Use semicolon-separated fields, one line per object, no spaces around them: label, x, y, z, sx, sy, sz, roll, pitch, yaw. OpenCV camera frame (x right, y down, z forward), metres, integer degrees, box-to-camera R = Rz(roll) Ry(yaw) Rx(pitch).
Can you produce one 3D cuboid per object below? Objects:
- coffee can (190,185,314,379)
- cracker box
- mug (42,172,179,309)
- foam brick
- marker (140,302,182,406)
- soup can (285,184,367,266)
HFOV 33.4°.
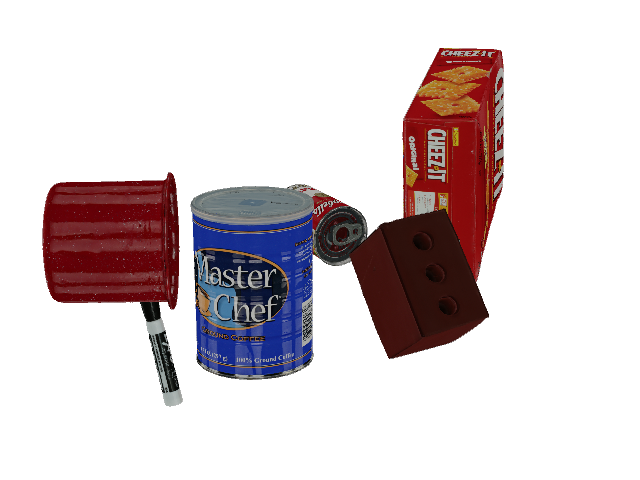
coffee can;-0.057;0.033;0.907;0.103;0.140;0.103;0;17;0
cracker box;0.129;-0.074;1.002;0.072;0.164;0.213;4;27;15
mug;-0.140;-0.003;0.731;0.081;0.093;0.117;-1;18;-3
foam brick;0.062;0.029;0.684;0.052;0.078;0.051;-14;-15;-29
marker;-0.163;0.110;1.088;0.020;0.121;0.020;-11;13;2
soup can;-0.002;-0.019;1.197;0.068;0.068;0.102;0;17;-32
